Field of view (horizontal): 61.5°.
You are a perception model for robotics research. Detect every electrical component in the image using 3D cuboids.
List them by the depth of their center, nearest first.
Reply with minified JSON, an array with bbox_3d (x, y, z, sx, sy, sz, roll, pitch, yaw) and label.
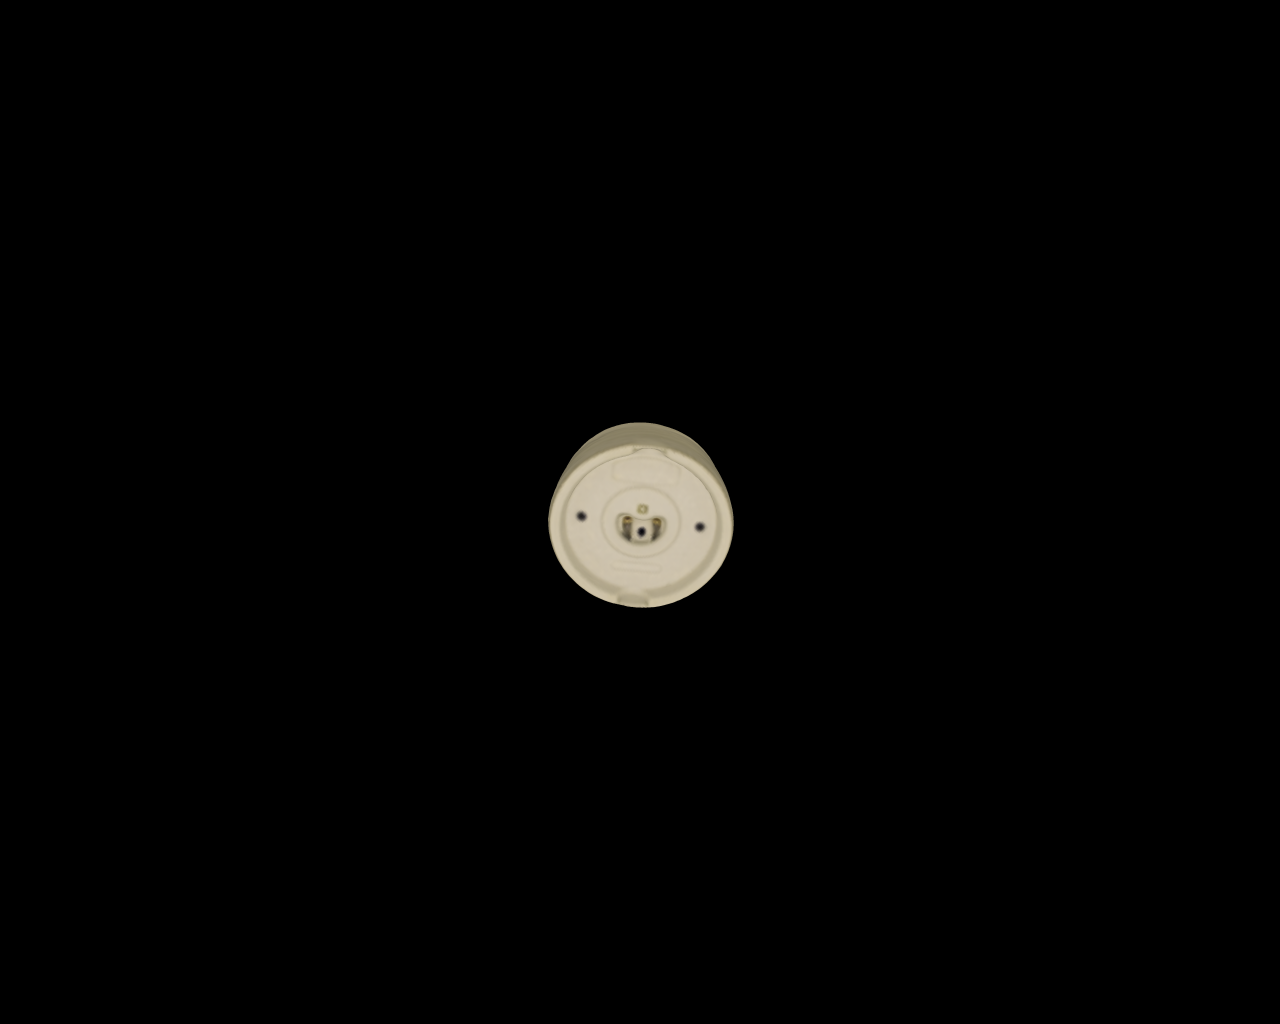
[{"bbox_3d":[0.001,-0.003,0.650,0.108,0.108,0.060,0,25,0],"label":"electrical component"}]
